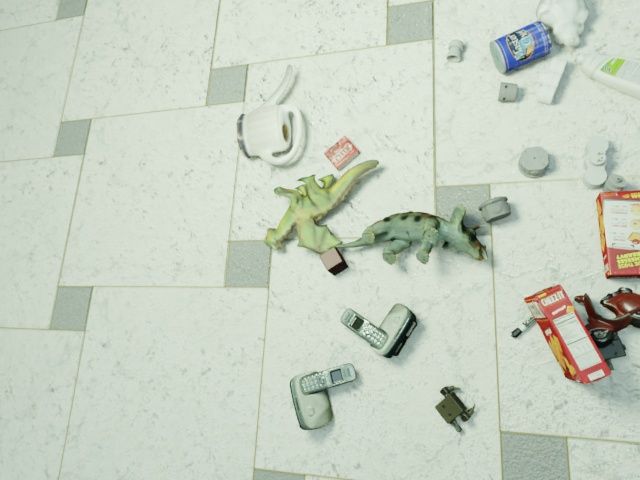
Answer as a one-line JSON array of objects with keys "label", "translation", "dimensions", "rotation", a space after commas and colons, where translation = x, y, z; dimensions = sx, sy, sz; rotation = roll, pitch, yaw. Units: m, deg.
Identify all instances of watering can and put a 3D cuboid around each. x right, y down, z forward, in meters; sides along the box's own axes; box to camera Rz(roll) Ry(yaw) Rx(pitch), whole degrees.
[{"label": "watering can", "translation": [-0.164, -0.397, 1.680], "dimensions": [0.224, 0.103, 0.353], "rotation": [-9, 72, 16]}]

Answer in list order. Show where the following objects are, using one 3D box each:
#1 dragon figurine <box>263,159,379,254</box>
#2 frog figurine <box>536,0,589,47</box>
[{"label": "dragon figurine", "translation": [0.005, -0.077, 1.533], "dimensions": [0.408, 0.121, 0.245], "rotation": [-17, 77, 16]}, {"label": "frog figurine", "translation": [0.696, -0.634, 1.474], "dimensions": [0.137, 0.120, 0.163], "rotation": [4, 63, -1]}]
